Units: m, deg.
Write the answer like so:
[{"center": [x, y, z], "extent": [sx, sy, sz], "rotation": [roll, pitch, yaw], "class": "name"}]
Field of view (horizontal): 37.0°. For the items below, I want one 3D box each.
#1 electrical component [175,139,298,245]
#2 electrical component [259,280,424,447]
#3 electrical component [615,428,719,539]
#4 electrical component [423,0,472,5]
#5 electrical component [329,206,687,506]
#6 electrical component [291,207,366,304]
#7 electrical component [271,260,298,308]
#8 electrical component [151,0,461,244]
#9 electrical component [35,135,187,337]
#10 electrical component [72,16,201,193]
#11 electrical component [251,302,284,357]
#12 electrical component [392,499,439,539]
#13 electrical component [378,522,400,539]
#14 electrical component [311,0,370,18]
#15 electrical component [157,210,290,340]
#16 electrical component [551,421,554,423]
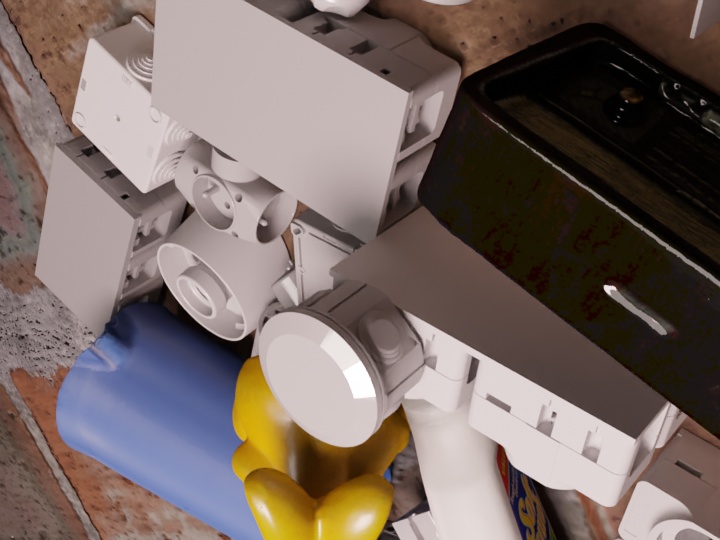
[{"center": [-0.083, -0.068, 0.729], "extent": [0.077, 0.044, 0.079], "rotation": [33, 136, 23], "class": "electrical component"}, {"center": [-0.010, 0.049, 0.571], "extent": [0.080, 0.051, 0.080], "rotation": [23, 130, 31], "class": "electrical component"}, {"center": [0.191, 0.181, 0.623], "extent": [0.089, 0.062, 0.150], "rotation": [30, 133, 26], "class": "electrical component"}, {"center": [0.043, -0.167, 0.542], "extent": [0.055, 0.055, 0.047], "rotation": [38, 139, 19], "class": "electrical component"}, {"center": [0.086, 0.040, 0.597], "extent": [0.186, 0.105, 0.060], "rotation": [29, 132, 27], "class": "electrical component"}, {"center": [0.000, 0.000, 0.689], "extent": [0.062, 0.061, 0.096], "rotation": [27, 140, 27], "class": "electrical component"}, {"center": [-0.028, 0.026, 0.743], "extent": [0.078, 0.040, 0.040], "rotation": [56, 139, -1], "class": "electrical component"}, {"center": [-0.037, -0.112, 0.646], "extent": [0.186, 0.060, 0.105], "rotation": [33, 134, 23], "class": "electrical component"}, {"center": [-0.196, -0.029, 0.847], "extent": [0.089, 0.062, 0.150], "rotation": [41, 137, 15], "class": "electrical component"}, {"center": [-0.155, -0.115, 0.762], "extent": [0.100, 0.048, 0.099], "rotation": [44, 138, 13], "class": "electrical component"}, {"center": [-0.051, 0.057, 0.775], "extent": [0.055, 0.055, 0.047], "rotation": [40, 140, 16], "class": "electrical component"}, {"center": [0.060, 0.192, 0.766], "extent": [0.066, 0.048, 0.055], "rotation": [-33, 83, 48], "class": "electrical component"}, {"center": [0.030, 0.231, 0.821], "extent": [0.081, 0.042, 0.063], "rotation": [9, 118, 39], "class": "electrical component"}, {"center": [-0.006, -0.174, 0.590], "extent": [0.043, 0.043, 0.062], "rotation": [44, 136, 13], "class": "electrical component"}, {"center": [-0.100, 0.000, 0.793], "extent": [0.099, 0.064, 0.099], "rotation": [32, 147, 24], "class": "electrical component"}, {"center": [0.108, 0.088, 0.640], "extent": [0.043, 0.062, 0.043], "rotation": [23, 130, 31], "class": "electrical component"}]
